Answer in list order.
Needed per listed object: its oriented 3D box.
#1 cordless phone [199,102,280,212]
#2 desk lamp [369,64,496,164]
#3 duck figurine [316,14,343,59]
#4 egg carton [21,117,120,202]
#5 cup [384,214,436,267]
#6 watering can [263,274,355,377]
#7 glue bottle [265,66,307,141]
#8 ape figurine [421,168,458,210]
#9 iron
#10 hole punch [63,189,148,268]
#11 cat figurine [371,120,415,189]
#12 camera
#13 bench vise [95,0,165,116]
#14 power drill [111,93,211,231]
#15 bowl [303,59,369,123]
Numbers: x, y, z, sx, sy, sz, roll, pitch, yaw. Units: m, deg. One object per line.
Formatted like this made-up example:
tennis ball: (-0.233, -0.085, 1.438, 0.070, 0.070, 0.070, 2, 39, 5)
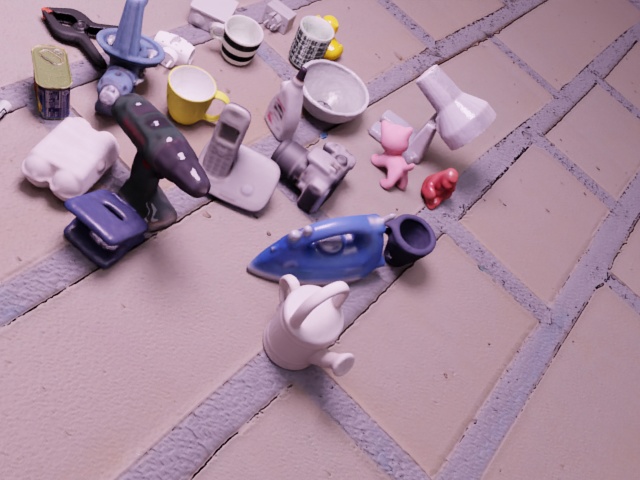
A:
cordless phone: (-0.134, -0.146, 1.009, 0.148, 0.185, 0.094, 23, 52, -9)
desk lamp: (0.245, -0.262, 1.246, 0.203, 0.213, 0.118, 37, 51, 2)
duck figurine: (0.018, -0.494, 1.376, 0.104, 0.086, 0.078, 41, 51, 5)
egg carton: (-0.407, -0.134, 0.946, 0.107, 0.069, 0.150, 29, 51, -5)
cup: (0.150, 0.006, 1.100, 0.118, 0.095, 0.092, 24, 52, -9)
watering can: (-0.008, 0.126, 0.881, 0.173, 0.194, 0.101, 41, 51, 5)
glue bottle: (-0.060, -0.279, 1.139, 0.037, 0.173, 0.078, -22, 70, -34)
ape figurine: (0.265, -0.120, 1.239, 0.078, 0.092, 0.076, 5, 57, -22)
iron: (0.009, 0.004, 1.005, 0.259, 0.141, 0.118, -8, 62, -29)
hole punch: (-0.334, -0.031, 0.898, 0.108, 0.091, 0.101, 40, 51, 4)
cat figurine: (0.164, -0.189, 1.221, 0.067, 0.117, 0.127, -7, 62, -29)
camera: (-0.016, -0.150, 1.121, 0.137, 0.100, 0.143, 38, 51, 2)
bench vise: (-0.331, -0.332, 1.017, 0.122, 0.219, 0.207, 1, 58, -24)
power drill: (-0.258, -0.109, 0.910, 0.076, 0.208, 0.229, -27, 72, -36)
bowl: (0.020, -0.314, 1.264, 0.168, 0.074, 0.167, 12, 54, -18)
